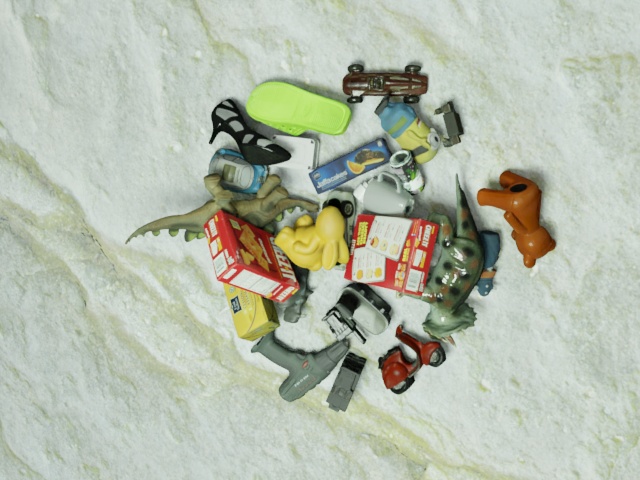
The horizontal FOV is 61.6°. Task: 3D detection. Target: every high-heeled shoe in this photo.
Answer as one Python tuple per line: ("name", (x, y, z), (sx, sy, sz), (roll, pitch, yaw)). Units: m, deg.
("high-heeled shoe", (-0.164, -0.270, 1.326), (0.249, 0.086, 0.145), (16, 65, 13))

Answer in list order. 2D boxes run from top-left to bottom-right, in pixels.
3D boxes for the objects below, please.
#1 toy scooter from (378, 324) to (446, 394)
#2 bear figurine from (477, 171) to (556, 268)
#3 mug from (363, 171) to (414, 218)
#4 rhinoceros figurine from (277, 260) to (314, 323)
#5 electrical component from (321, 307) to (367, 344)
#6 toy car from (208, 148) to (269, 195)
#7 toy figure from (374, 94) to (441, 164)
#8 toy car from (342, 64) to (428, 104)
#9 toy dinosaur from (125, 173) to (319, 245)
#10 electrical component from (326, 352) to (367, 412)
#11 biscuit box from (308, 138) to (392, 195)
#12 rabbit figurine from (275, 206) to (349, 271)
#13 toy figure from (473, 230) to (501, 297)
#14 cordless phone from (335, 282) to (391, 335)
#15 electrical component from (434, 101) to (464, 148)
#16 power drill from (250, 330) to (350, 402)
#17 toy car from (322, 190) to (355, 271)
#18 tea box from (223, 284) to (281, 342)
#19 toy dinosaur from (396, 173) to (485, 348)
("toy scooter", (0.209, 0.288, 1.334), (0.184, 0.075, 0.135), (-43, 84, 20))
("bear figurine", (0.458, -0.044, 1.226), (0.120, 0.132, 0.195), (-37, 123, -17))
("mug", (0.170, -0.104, 1.266), (0.107, 0.081, 0.109), (28, 124, 32))
("rhinoceros figurine", (-0.066, 0.115, 1.365), (0.073, 0.112, 0.190), (6, 85, 41))
("electrical component", (0.063, 0.224, 1.364), (0.048, 0.075, 0.119), (-41, 90, 14))
("toy car", (-0.219, -0.167, 1.358), (0.162, 0.103, 0.109), (19, 103, 12))
("toy figure", (0.202, -0.255, 1.249), (0.180, 0.089, 0.082), (38, 60, -8))
("toy car", (0.151, -0.368, 1.270), (0.202, 0.053, 0.089), (5, 96, 13))
("toy dinosaur", (-0.232, -0.055, 1.308), (0.471, 0.105, 0.198), (-2, 131, -14))
("electrical component", (0.064, 0.365, 1.362), (0.058, 0.115, 0.134), (23, 101, 11))
("biscuit box", (0.075, -0.178, 1.309), (0.203, 0.059, 0.062), (-24, 92, 15))
("rabbit figurine", (-0.003, -0.004, 1.264), (0.173, 0.122, 0.162), (-43, 73, 37))
("toy figure", (0.393, 0.056, 1.271), (0.064, 0.058, 0.154), (8, 105, 18))
("cordless phone", (0.101, 0.175, 1.290), (0.146, 0.184, 0.088), (43, 100, 4))
("electrical component", (0.297, -0.266, 1.237), (0.045, 0.078, 0.102), (-15, 97, 26))
("power drill", (-0.063, 0.294, 1.407), (0.207, 0.086, 0.232), (37, 105, -1))
("toy car", (0.050, -0.023, 1.333), (0.074, 0.056, 0.201), (5, 101, 41))
("tea box", (-0.177, 0.161, 1.375), (0.098, 0.068, 0.170), (-32, 60, 14))
("toy dinosaur", (0.308, 0.067, 1.238), (0.192, 0.131, 0.404), (26, 108, 20))
